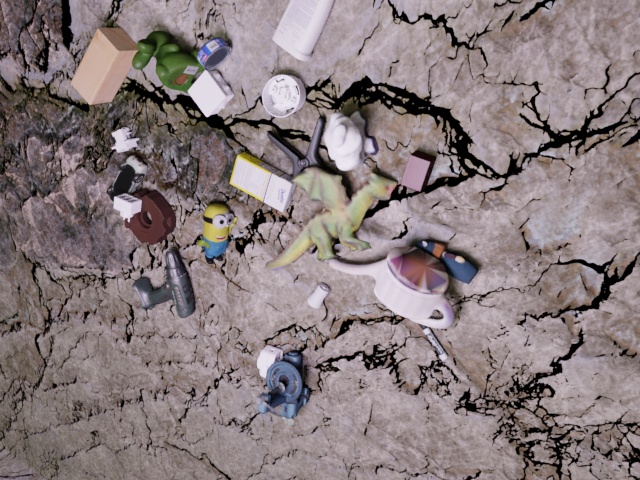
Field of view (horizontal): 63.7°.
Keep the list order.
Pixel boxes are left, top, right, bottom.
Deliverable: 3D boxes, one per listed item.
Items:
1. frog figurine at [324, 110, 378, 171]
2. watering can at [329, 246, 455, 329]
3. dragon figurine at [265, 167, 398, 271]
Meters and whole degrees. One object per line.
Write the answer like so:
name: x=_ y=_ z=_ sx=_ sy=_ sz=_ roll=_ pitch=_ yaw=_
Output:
frog figurine: x=0.053 y=-0.224 z=1.184 sx=0.123 sy=0.162 sz=0.135 roll=3 pitch=111 yaw=28
watering can: x=0.177 y=0.096 z=1.256 sx=0.349 sy=0.106 sz=0.219 roll=30 pitch=145 yaw=14
dragon figurine: x=0.004 y=-0.065 z=1.300 sx=0.408 sy=0.123 sz=0.242 roll=-14 pitch=95 yaw=21
